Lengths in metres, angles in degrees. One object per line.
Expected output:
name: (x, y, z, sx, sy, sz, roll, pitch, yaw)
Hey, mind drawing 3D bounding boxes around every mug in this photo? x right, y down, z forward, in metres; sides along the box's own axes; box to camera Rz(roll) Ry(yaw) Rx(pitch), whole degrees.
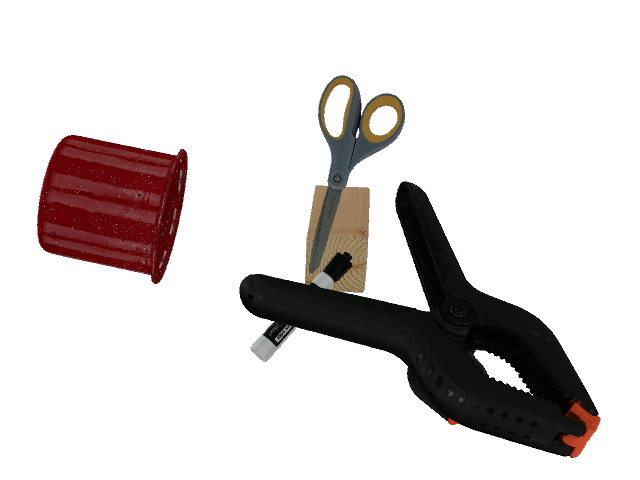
mug: (-0.139, -0.028, 0.728, 0.081, 0.093, 0.117, 12, 19, -1)

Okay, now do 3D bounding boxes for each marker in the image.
marker: (-0.014, 0.056, 0.928, 0.020, 0.121, 0.020, 39, -16, 13)

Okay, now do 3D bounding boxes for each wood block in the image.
wood block: (0.029, -0.006, 1.650, 0.091, 0.090, 0.206, 3, 24, 2)

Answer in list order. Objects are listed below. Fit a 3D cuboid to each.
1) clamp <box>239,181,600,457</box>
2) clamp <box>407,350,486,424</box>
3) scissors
clamp: (0.066, 0.054, 0.628, 0.164, 0.036, 0.210, -25, 56, -35)
clamp: (0.133, 0.120, 1.079, 0.120, 0.039, 0.171, -8, 34, -9)
scissors: (0.037, -0.067, 1.058, 0.096, 0.202, 0.016, -1, -12, 4)
